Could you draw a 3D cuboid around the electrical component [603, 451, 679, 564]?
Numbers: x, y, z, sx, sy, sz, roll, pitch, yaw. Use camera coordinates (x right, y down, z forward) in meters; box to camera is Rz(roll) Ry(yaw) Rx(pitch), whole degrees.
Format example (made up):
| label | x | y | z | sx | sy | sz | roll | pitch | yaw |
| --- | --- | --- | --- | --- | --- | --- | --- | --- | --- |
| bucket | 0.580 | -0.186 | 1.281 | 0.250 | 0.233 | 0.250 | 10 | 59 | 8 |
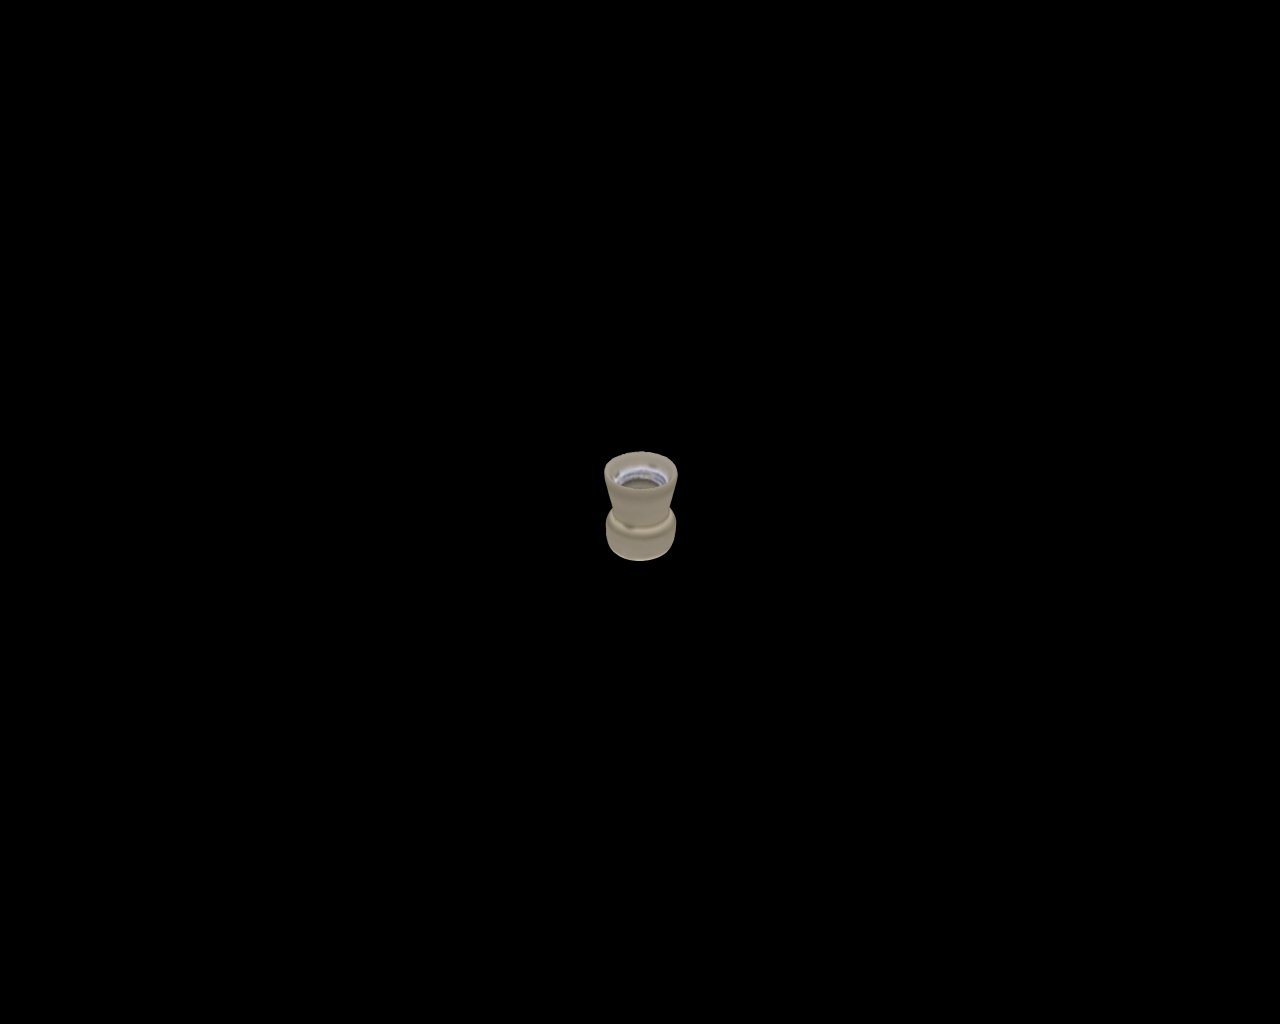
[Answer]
| label | x | y | z | sx | sy | sz | roll | pitch | yaw |
| --- | --- | --- | --- | --- | --- | --- | --- | --- | --- |
| electrical component | 0.001 | -0.003 | 0.650 | 0.045 | 0.055 | 0.045 | 0 | 34 | 0 |
